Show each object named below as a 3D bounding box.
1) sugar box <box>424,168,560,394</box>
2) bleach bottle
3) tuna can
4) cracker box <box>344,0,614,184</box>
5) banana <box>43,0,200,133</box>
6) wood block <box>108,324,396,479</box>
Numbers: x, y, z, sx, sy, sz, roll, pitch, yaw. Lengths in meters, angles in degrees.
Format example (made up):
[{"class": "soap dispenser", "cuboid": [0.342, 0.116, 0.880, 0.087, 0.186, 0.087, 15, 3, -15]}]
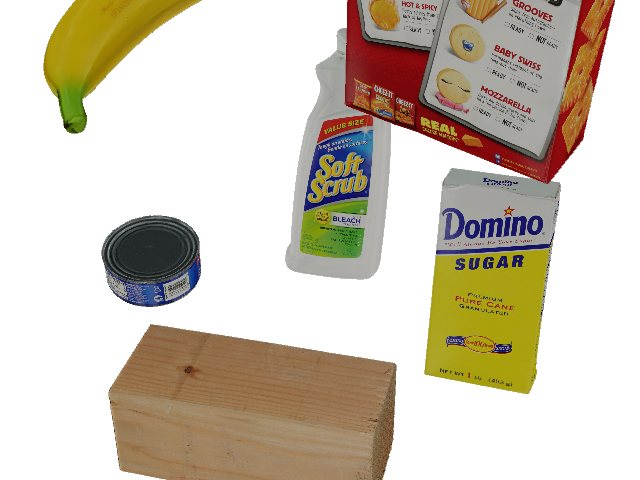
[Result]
[{"class": "sugar box", "cuboid": [0.141, 0.034, 0.883, 0.093, 0.176, 0.048, 8, 24, 16]}, {"class": "bleach bottle", "cuboid": [0.019, -0.087, 1.067, 0.102, 0.251, 0.068, 7, 27, 10]}, {"class": "tuna can", "cuboid": [-0.148, 0.018, 0.945, 0.086, 0.034, 0.086, 0, 43, 0]}, {"class": "cracker box", "cuboid": [0.103, -0.161, 0.690, 0.164, 0.214, 0.072, 25, 48, 24]}, {"class": "banana", "cuboid": [-0.070, -0.124, 0.537, 0.070, 0.197, 0.037, 40, -24, 18]}, {"class": "wood block", "cuboid": [-0.050, 0.140, 0.844, 0.206, 0.090, 0.090, 8, 35, 13]}]
